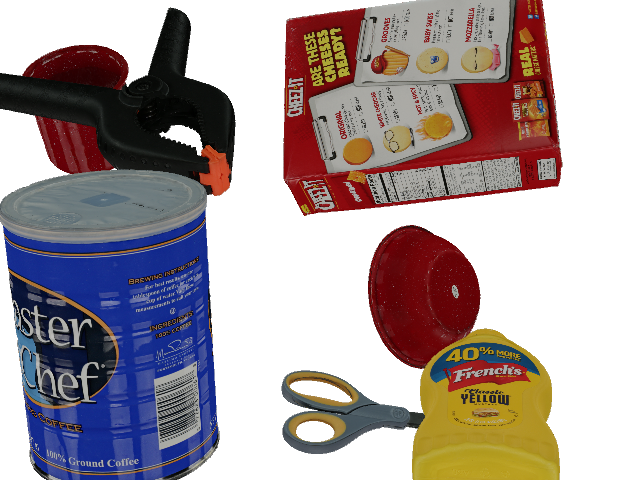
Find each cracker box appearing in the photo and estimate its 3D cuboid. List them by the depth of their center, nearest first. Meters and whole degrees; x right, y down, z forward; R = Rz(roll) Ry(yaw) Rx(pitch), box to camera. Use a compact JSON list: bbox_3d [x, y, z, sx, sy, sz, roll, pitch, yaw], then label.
[{"bbox_3d":[0.081,-0.114,0.872,0.214,0.164,0.072,-7,-29,12],"label":"cracker box"}]

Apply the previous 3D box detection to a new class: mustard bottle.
[{"bbox_3d":[0.120,0.118,0.775,0.096,0.058,0.191,-1,24,9],"label":"mustard bottle"}]

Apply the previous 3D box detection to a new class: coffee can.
[{"bbox_3d":[-0.107,0.044,0.556,0.103,0.140,0.103,-1,19,0],"label":"coffee can"}]

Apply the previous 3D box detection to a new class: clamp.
[{"bbox_3d":[-0.115,-0.098,0.742,0.164,0.036,0.210,-33,48,-28],"label":"clamp"}]

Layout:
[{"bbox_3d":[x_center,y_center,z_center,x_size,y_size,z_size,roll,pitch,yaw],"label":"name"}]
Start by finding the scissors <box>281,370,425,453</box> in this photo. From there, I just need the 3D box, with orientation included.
[{"bbox_3d":[0.055,0.166,0.931,0.202,0.016,0.096,18,42,13],"label":"scissors"}]

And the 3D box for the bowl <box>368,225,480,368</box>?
[{"bbox_3d":[0.127,0.059,1.176,0.161,0.162,0.055,0,-8,-44],"label":"bowl"}]

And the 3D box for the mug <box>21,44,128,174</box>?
[{"bbox_3d":[-0.210,-0.119,0.942,0.093,0.081,0.117,-14,45,-9],"label":"mug"}]
